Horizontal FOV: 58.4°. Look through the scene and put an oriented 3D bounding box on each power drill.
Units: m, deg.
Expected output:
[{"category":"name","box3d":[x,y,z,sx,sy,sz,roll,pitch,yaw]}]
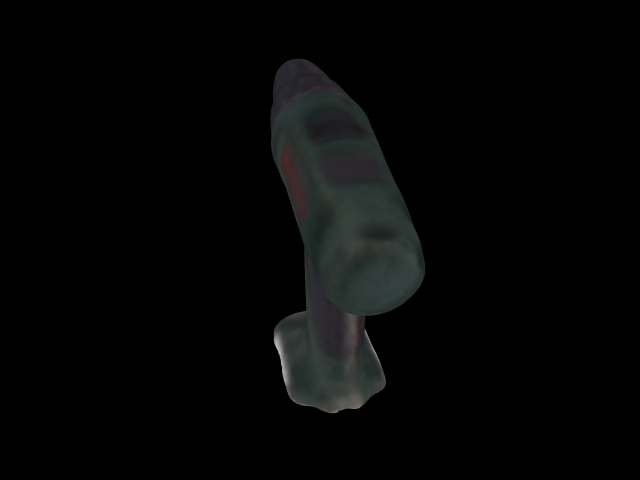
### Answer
[{"category":"power drill","box3d":[0.004,0.001,0.400,0.076,0.208,0.229,-8,31,-12]}]
